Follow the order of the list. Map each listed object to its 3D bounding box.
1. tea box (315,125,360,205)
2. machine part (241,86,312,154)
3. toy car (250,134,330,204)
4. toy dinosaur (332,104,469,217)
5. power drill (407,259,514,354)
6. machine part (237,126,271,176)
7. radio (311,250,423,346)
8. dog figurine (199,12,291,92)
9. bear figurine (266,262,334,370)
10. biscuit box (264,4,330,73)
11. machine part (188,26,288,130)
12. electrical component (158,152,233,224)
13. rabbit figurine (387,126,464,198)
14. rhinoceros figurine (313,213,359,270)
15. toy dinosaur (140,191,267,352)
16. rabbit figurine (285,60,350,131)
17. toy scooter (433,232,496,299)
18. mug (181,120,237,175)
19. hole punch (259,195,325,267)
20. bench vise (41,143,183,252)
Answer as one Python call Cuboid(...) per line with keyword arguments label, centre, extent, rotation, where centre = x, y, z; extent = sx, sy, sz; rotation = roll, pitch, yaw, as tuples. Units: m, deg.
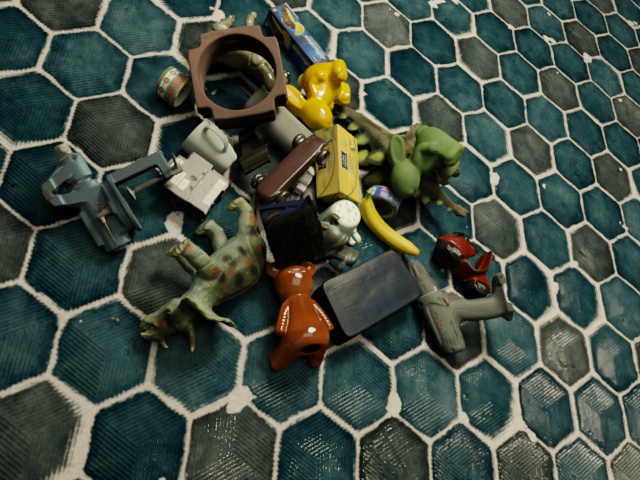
Cuboid(label="tea box", centre=(0.041, -0.169, 1.251), extent=(0.098, 0.068, 0.169), rotation=(21, 63, -56))
Cuboid(label="machine part", centre=(-0.097, -0.273, 1.267), extent=(0.243, 0.079, 0.079), rotation=(42, 57, -1))
Cuboid(label="toy car", centre=(-0.062, -0.153, 1.177), extent=(0.089, 0.053, 0.202), rotation=(33, 67, 22))
Cuboid(label="toy dinosaur", centre=(0.186, -0.212, 1.351), extent=(0.198, 0.105, 0.472), rotation=(-36, 73, -28))
Cuboid(label="power drill", centre=(0.324, 0.133, 1.230), extent=(0.207, 0.086, 0.232), rotation=(-13, 78, -6))
Cuboid(label="machine part", centre=(-0.152, -0.200, 1.194), extent=(0.039, 0.084, 0.139), rotation=(47, 17, -44))
Cuboid(label="radio", centre=(0.102, 0.120, 1.175), extent=(0.229, 0.073, 0.131), rotation=(-24, 77, -33))
Cuboid(label="dog figurine", centre=(-0.177, -0.421, 1.282), extent=(0.172, 0.121, 0.190), rotation=(-28, 88, -20))
Cuboid(label="bear figurine", centre=(-0.052, 0.145, 1.085), extent=(0.120, 0.131, 0.196), rotation=(-2, 50, -26))
Cuboid(label="biscuit box", centre=(-0.060, -0.518, 1.406), extent=(0.059, 0.063, 0.202), rotation=(-35, 83, -32))
Cuboid(label="machine part", centre=(-0.179, -0.354, 1.186), extent=(0.202, 0.087, 0.201), rotation=(-11, 85, -2))
Cuboid(label="electrical component", centre=(-0.269, -0.116, 1.127), extent=(0.134, 0.058, 0.115), rotation=(36, 55, -5))
Cuboid(label="rabbit figurine", centre=(0.223, -0.180, 1.240), extent=(0.170, 0.121, 0.159), rotation=(-45, 83, -7))
Cuboid(label="rhinoceros figurine", centre=(-0.002, -0.004, 1.166), extent=(0.190, 0.112, 0.073), rotation=(26, 31, 3))
Cuboid(label="toy dinosaur", centre=(-0.179, 0.047, 1.062), extent=(0.192, 0.131, 0.405), rotation=(56, 46, -11))
Cuboid(label="rabbit figurine", centre=(-0.009, -0.339, 1.291), extent=(0.162, 0.121, 0.173), rotation=(4, 64, 2))
Cuboid(label="toy scooter", centre=(0.370, 0.045, 1.328), extent=(0.184, 0.075, 0.135), rotation=(49, 58, -1))
Cuboid(label="mug", centre=(-0.229, -0.200, 1.161), extent=(0.107, 0.109, 0.081), rotation=(43, 49, -15))
Cuboid(label="hole punch", centre=(-0.058, -0.021, 1.090), extent=(0.116, 0.092, 0.142), rotation=(-20, 115, -14))
Cuboid(label="bench vise", centre=(-0.384, -0.106, 1.021), extent=(0.241, 0.129, 0.223), rotation=(-30, 89, -14))
